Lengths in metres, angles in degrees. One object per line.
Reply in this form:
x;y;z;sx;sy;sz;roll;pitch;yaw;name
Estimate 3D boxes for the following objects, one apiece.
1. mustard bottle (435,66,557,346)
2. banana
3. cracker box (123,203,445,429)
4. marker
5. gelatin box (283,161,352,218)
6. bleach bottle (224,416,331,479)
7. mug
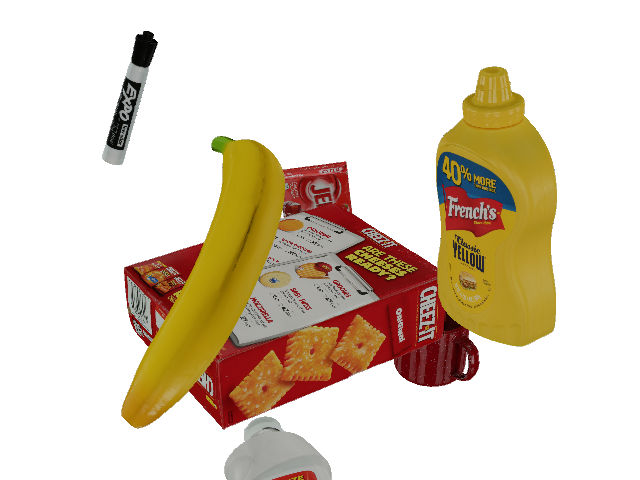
0.121;-0.027;0.742;0.058;0.192;0.096;-20;31;-27;mustard bottle
-0.058;0.013;0.603;0.037;0.197;0.070;32;-35;-24;banana
-0.029;0.053;0.874;0.213;0.072;0.164;-18;33;-29;cracker box
-0.162;-0.121;0.908;0.020;0.121;0.020;18;25;-9;marker
-0.004;-0.034;1.112;0.073;0.089;0.030;-6;30;1;gelatin box
-0.028;0.211;0.719;0.102;0.068;0.251;-9;32;-8;bleach bottle
0.132;0.114;1.188;0.093;0.081;0.117;-24;39;-34;mug
